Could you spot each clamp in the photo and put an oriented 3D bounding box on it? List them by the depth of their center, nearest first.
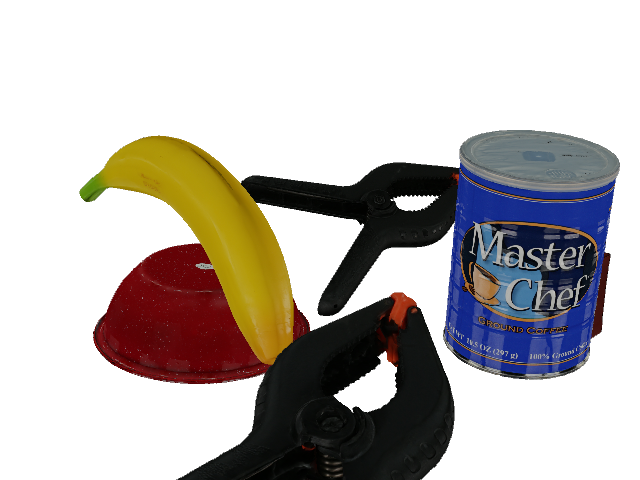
[{"bbox_3d":[0.011,0.088,0.403,0.120,0.039,0.171,27,50,20],"label":"clamp"},{"bbox_3d":[0.050,-0.015,0.949,0.209,0.165,0.036,-13,-39,-18],"label":"clamp"}]

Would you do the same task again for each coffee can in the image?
[{"bbox_3d":[0.139,0.007,0.720,0.103,0.140,0.103,2,24,-1],"label":"coffee can"}]

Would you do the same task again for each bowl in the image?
[{"bbox_3d":[-0.087,0.044,0.789,0.162,0.055,0.162,2,22,-1],"label":"bowl"}]

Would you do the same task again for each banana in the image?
[{"bbox_3d":[-0.067,-0.010,0.599,0.037,0.070,0.198,2,27,-45],"label":"banana"}]

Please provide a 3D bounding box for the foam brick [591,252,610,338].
[{"bbox_3d":[0.229,0.048,0.979,0.053,0.078,0.051,12,18,33],"label":"foam brick"}]
